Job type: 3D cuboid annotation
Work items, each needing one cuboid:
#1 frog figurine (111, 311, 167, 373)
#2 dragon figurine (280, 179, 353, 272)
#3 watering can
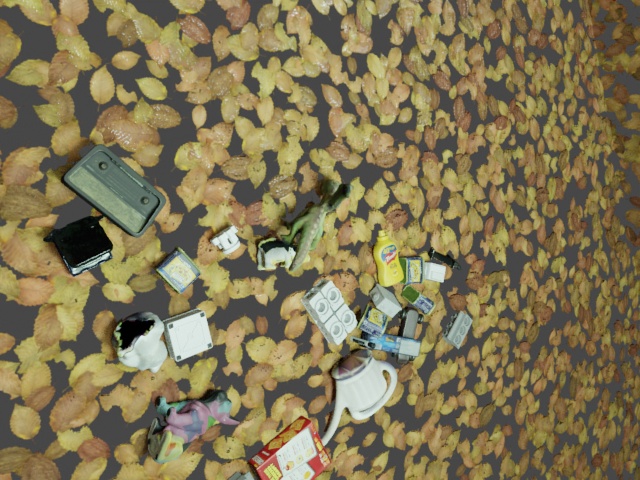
[{"bbox_3d":[-0.452,0.264,1.324,0.140,0.123,0.156,-62,156,-26],"label":"frog figurine"},{"bbox_3d":[0.005,-0.076,1.506,0.121,0.418,0.240,35,111,-14],"label":"dragon figurine"},{"bbox_3d":[0.104,0.499,1.681,0.351,0.104,0.222,-31,106,-22],"label":"watering can"}]
